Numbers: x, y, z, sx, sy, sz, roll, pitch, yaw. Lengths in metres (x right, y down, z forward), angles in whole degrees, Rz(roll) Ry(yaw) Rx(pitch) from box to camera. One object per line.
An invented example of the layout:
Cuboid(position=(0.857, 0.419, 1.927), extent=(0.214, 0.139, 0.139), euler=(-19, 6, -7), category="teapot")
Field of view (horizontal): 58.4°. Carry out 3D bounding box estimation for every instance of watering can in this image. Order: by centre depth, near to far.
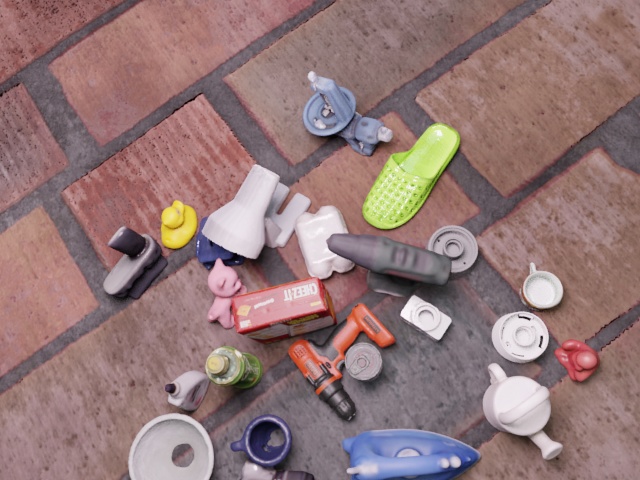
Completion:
Cuboid(position=(0.358, 0.297, 1.008), extent=(0.172, 0.194, 0.101), euler=(35, 81, 15), category="watering can")

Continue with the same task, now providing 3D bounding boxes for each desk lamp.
Cuboid(position=(-0.126, -0.052, 1.156), extent=(0.117, 0.214, 0.203), euler=(29, 80, 14), category="desk lamp")

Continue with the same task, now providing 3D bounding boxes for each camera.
Cuboid(position=(-0.081, 0.482, 1.059), extent=(0.136, 0.101, 0.143), euler=(-1, 74, 7), category="camera")

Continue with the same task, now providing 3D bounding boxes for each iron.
Cuboid(position=(0.167, 0.401, 1.030), extent=(0.258, 0.141, 0.118), euler=(-7, 73, 5), category="iron")

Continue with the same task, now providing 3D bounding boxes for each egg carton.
Cuboid(position=(0.011, 0.004, 1.199), extent=(0.107, 0.069, 0.150), euler=(-20, 73, 1), category="egg carton")

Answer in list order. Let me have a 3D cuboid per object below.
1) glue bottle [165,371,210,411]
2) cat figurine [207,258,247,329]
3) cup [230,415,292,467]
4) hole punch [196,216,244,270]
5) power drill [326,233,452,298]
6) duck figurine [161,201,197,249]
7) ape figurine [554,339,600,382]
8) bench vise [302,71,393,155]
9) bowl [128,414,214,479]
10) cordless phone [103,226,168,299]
Cuboid(position=(-0.262, 0.288, 1.098), extent=(0.037, 0.173, 0.078), euler=(17, 77, 12), category="glue bottle")
Cuboid(position=(-0.200, 0.109, 1.170), extent=(0.067, 0.118, 0.128), euler=(14, 77, 11), category="cat figurine")
Cuboid(position=(-0.105, 0.383, 1.093), extent=(0.117, 0.095, 0.091), euler=(-13, 73, 3), category="cup")
Cuboid(position=(-0.216, 0.001, 1.216), extent=(0.101, 0.091, 0.108), euler=(-2, 74, 7), category="hole punch")
Cuboid(position=(0.132, 0.049, 1.098), extent=(0.229, 0.208, 0.076), euler=(10, 76, 10), category="power drill")
Cuboid(position=(-0.316, -0.037, 1.242), extent=(0.077, 0.086, 0.105), euler=(18, 77, 12), category="duck figurine")
Cuboid(position=(0.487, 0.224, 1.067), extent=(0.076, 0.092, 0.078), euler=(6, 75, 9), category="ape figurine")
Cuboid(position=(0.053, -0.275, 1.194), extent=(0.207, 0.220, 0.121), euler=(7, 75, 9), category="bench vise")
Cuboid(position=(-0.277, 0.424, 1.113), extent=(0.167, 0.075, 0.167), euler=(-2, 74, 7), category="bowl")
Cuboid(position=(-0.408, 0.041, 1.179), extent=(0.094, 0.185, 0.148), euler=(32, 80, 15), category="cordless phone")
